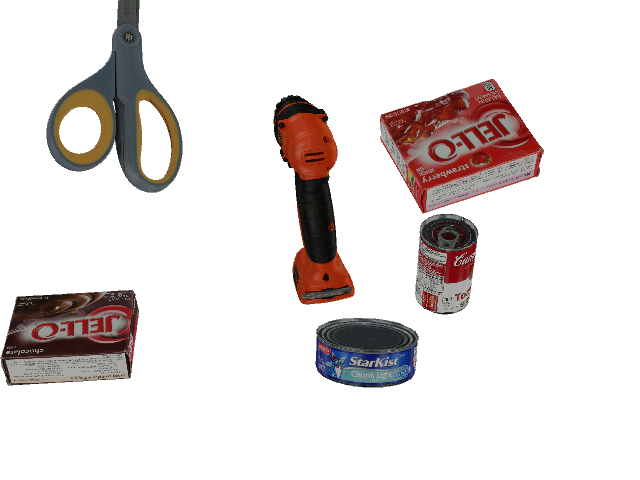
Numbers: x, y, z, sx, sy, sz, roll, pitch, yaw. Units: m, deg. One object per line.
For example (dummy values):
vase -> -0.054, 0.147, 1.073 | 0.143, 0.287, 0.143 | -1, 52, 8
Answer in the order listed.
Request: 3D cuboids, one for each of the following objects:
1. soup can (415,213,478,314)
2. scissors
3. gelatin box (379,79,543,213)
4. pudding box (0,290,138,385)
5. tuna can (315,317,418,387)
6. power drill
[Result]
soup can -> 0.148, 0.029, 1.266 | 0.068, 0.102, 0.068 | 0, 38, 0
scissors -> -0.145, -0.124, 0.706 | 0.096, 0.202, 0.016 | -9, -15, -28
gelatin box -> 0.094, -0.065, 0.721 | 0.089, 0.073, 0.030 | -18, -36, -9
pudding box -> -0.226, 0.088, 0.972 | 0.113, 0.039, 0.090 | -5, 33, -2
tuna can -> 0.038, 0.093, 0.895 | 0.086, 0.034, 0.086 | 2, 13, -1
power drill -> -0.012, -0.044, 1.067 | 0.057, 0.188, 0.184 | -10, 21, -3
